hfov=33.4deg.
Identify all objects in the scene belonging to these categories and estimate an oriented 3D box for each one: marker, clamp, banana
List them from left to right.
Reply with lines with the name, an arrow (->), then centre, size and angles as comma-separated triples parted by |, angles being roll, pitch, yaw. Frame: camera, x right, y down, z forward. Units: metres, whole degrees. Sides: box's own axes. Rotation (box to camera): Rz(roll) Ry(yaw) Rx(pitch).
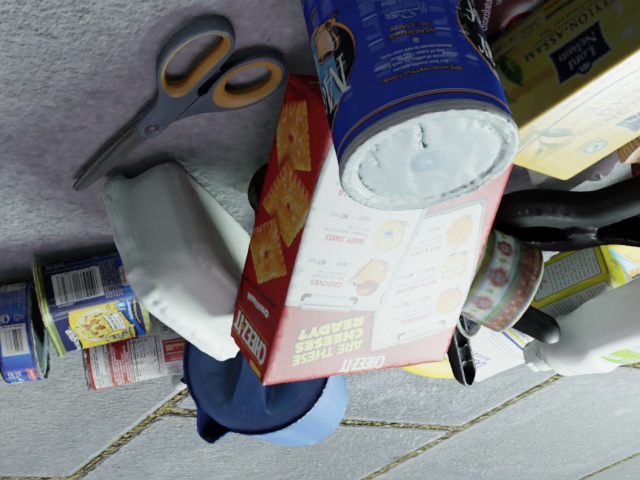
marker -> -0.117, 0.127, 1.122 | 0.020, 0.020, 0.121 | 13, 144, -38
banana -> 0.166, 0.130, 1.226 | 0.197, 0.037, 0.070 | -7, 134, -12
clamp -> 0.125, 0.044, 0.920 | 0.120, 0.171, 0.039 | -27, -166, 36
clamp -> 0.210, -0.020, 0.830 | 0.210, 0.036, 0.164 | 0, 161, 26

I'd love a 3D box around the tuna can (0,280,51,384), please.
tuna can -> -0.253, 0.079, 0.906 | 0.033, 0.086, 0.086 | -7, 152, -6

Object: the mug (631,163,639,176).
mug -> 0.299, -0.060, 0.854 | 0.117, 0.093, 0.082 | -13, 164, -41

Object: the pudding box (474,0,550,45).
pudding box -> 0.136, -0.144, 0.689 | 0.090, 0.039, 0.113 | -11, 153, -3

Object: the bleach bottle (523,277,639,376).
bleach bottle -> 0.266, 0.066, 0.876 | 0.102, 0.068, 0.251 | 17, 152, -36

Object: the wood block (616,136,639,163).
wood block -> 0.312, -0.115, 0.759 | 0.205, 0.090, 0.091 | -3, 152, -17

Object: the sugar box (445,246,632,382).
sugar box -> 0.198, 0.068, 0.988 | 0.176, 0.048, 0.093 | -24, 141, 24

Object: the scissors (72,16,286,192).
scissors -> -0.096, -0.083, 0.739 | 0.096, 0.016, 0.202 | 5, 148, -29

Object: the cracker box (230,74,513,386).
cracker box -> 0.037, -0.008, 0.766 | 0.163, 0.072, 0.214 | -3, 123, -30

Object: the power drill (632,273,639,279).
power drill -> 0.236, 0.076, 1.122 | 0.187, 0.057, 0.184 | -6, 152, -10

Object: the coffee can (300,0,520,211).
coffee can -> 0.048, -0.102, 0.624 | 0.102, 0.140, 0.103 | -9, 152, -5

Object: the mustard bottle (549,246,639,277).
mustard bottle -> 0.287, 0.001, 1.001 | 0.096, 0.058, 0.192 | 15, 142, -43

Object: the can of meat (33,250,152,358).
can of meat -> -0.192, 0.053, 0.910 | 0.084, 0.057, 0.102 | -12, 154, -9

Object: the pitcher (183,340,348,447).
pitcher -> -0.032, 0.127, 1.036 | 0.149, 0.145, 0.243 | -12, 163, 5

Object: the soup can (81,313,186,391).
soup can -> -0.169, 0.100, 0.998 | 0.102, 0.068, 0.068 | -8, 152, -9
